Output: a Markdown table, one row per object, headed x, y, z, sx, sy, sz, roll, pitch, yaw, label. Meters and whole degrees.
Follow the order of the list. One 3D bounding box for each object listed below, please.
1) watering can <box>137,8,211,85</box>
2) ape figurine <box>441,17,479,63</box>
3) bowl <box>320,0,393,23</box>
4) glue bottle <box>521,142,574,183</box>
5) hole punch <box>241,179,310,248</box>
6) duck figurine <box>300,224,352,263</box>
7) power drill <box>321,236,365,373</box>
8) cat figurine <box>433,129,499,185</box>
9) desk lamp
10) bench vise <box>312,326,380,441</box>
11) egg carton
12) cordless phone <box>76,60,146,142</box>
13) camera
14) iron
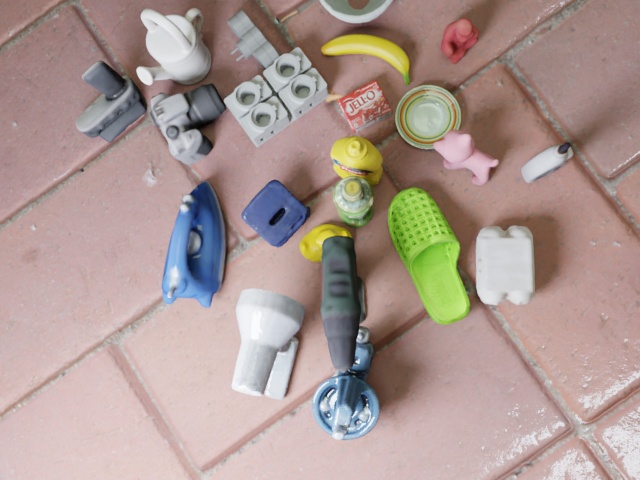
| x | y | z | sx | sy | sz | roll | pitch | yaw | label |
| --- | --- | --- | --- | --- | --- | --- | --- | --- | --- |
| -0.289 | -0.380 | 1.121 | 0.101 | 0.194 | 0.173 | 11 | 84 | 6 | watering can |
| 0.277 | -0.404 | 1.129 | 0.077 | 0.092 | 0.076 | -11 | 82 | 4 | ape figurine |
| 0.077 | -0.511 | 1.167 | 0.167 | 0.075 | 0.167 | -1 | 83 | 5 | bowl |
| 0.425 | -0.149 | 1.046 | 0.078 | 0.173 | 0.037 | -24 | 82 | 2 | glue bottle |
| -0.084 | -0.051 | 1.118 | 0.101 | 0.091 | 0.109 | 42 | 88 | 8 | hole punch |
| 0.010 | 0.004 | 1.106 | 0.104 | 0.086 | 0.077 | -13 | 82 | 3 | duck figurine |
| 0.042 | 0.112 | 1.029 | 0.075 | 0.208 | 0.230 | -5 | 83 | 5 | power drill |
| 0.279 | -0.166 | 1.088 | 0.127 | 0.118 | 0.067 | 27 | 86 | 7 | cat figurine |
| -0.096 | 0.193 | 1.029 | 0.118 | 0.213 | 0.203 | 12 | 84 | 6 | desk lamp |
| 0.041 | 0.260 | 1.006 | 0.121 | 0.220 | 0.207 | -6 | 83 | 4 | bench vise |
| 0.348 | 0.048 | 1.081 | 0.107 | 0.069 | 0.150 | -1 | 83 | 5 | egg carton |
| -0.439 | -0.280 | 1.127 | 0.094 | 0.185 | 0.147 | 44 | 89 | 8 | cordless phone |
| -0.256 | -0.248 | 1.150 | 0.137 | 0.101 | 0.143 | -27 | 82 | 1 | camera |
| -0.252 | -0.002 | 1.101 | 0.118 | 0.141 | 0.258 | 4 | 84 | 6 | iron |
